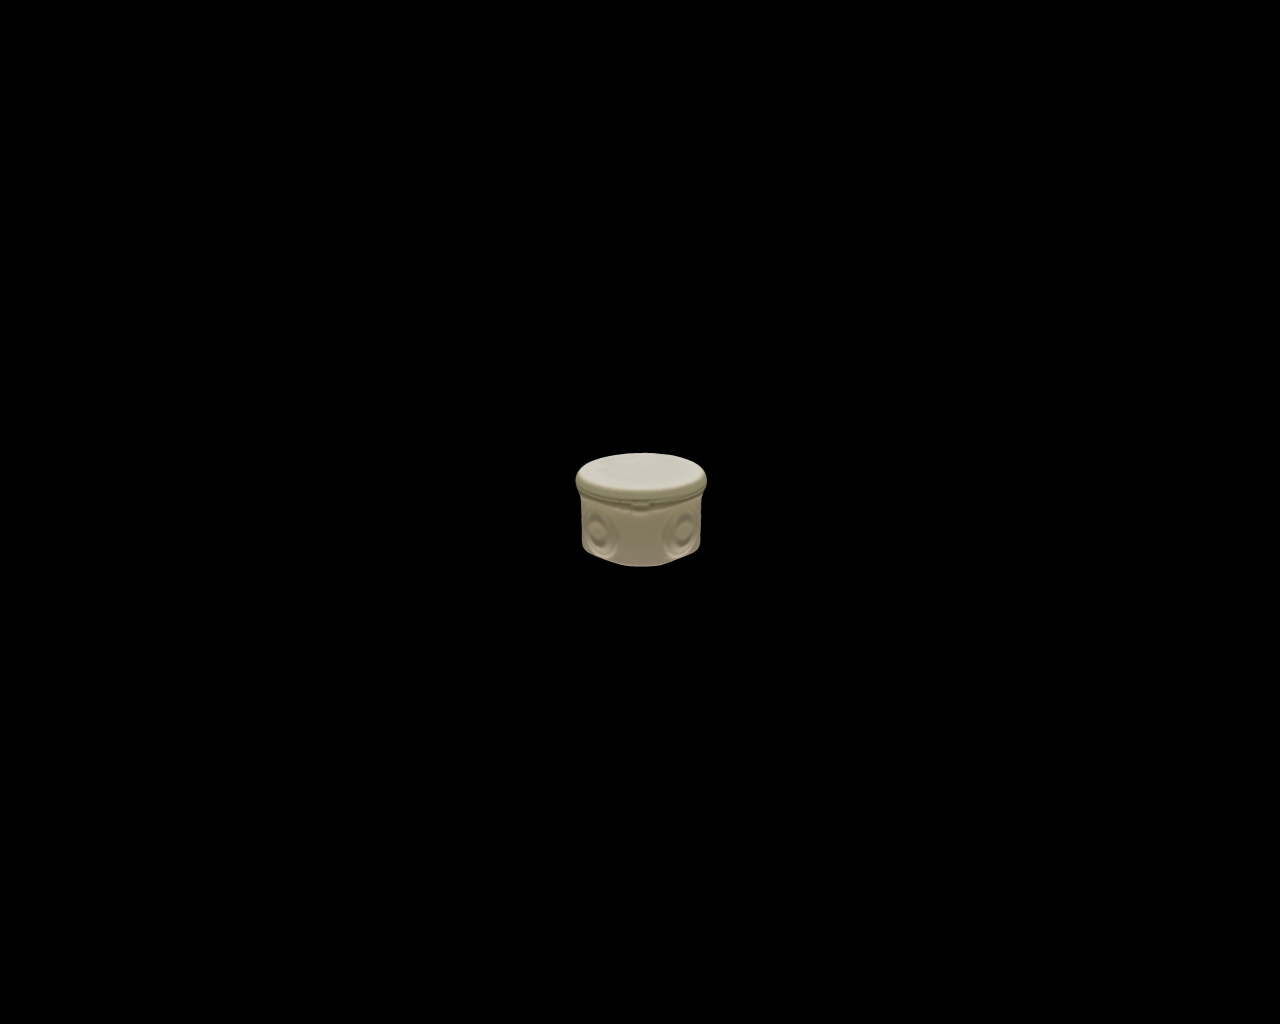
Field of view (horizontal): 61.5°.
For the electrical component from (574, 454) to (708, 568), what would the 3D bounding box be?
[{"bbox_3d":[0.001,-0.003,0.650,0.080,0.051,0.080,0,19,0],"label":"electrical component"}]
